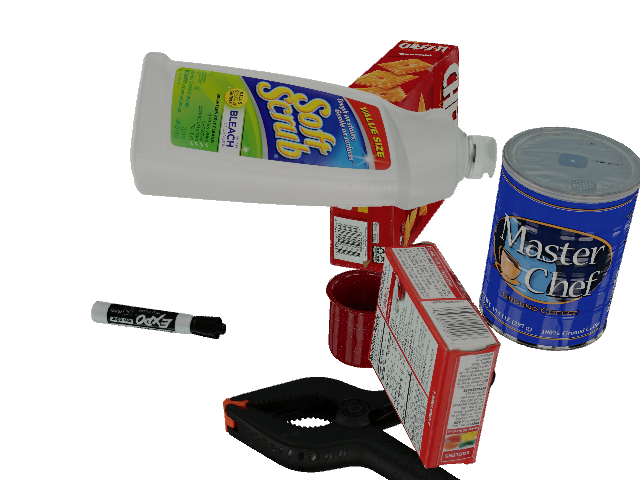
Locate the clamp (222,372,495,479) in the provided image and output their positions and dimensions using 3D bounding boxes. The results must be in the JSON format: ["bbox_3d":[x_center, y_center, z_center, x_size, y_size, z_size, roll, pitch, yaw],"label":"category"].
[{"bbox_3d":[0.033,0.135,0.804,0.210,0.036,0.164,7,29,16],"label":"clamp"}]

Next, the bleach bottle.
[{"bbox_3d":[-0.003,-0.074,0.757,0.251,0.102,0.068,4,-26,-1],"label":"bleach bottle"}]

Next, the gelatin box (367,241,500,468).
[{"bbox_3d":[0.054,0.054,0.525,0.030,0.073,0.089,-4,33,-16],"label":"gelatin box"}]

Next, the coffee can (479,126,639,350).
[{"bbox_3d":[0.181,-0.002,0.817,0.103,0.140,0.103,2,34,-2],"label":"coffee can"}]

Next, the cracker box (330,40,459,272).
[{"bbox_3d":[0.077,-0.088,1.043,0.072,0.164,0.213,9,28,21],"label":"cracker box"}]

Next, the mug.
[{"bbox_3d":[0.060,0.095,1.210,0.117,0.081,0.093,26,37,35],"label":"mug"}]

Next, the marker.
[{"bbox_3d":[-0.138,0.068,0.913,0.121,0.020,0.020,6,2,17],"label":"marker"}]
